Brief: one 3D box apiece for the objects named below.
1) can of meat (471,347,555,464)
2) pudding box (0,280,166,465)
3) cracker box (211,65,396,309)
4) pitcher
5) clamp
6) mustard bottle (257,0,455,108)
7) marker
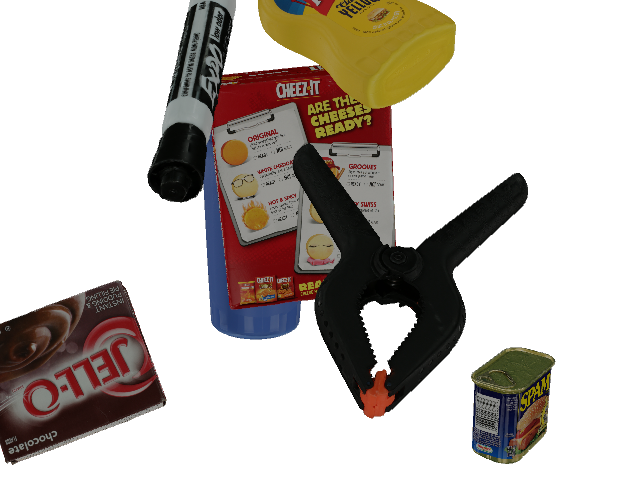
[{"bbox_3d":[0.194,0.167,1.083,0.058,0.084,0.101,13,22,34],"label":"can of meat"},{"bbox_3d":[-0.172,0.090,0.724,0.113,0.090,0.039,-21,-13,-10],"label":"pudding box"},{"bbox_3d":[-0.016,-0.052,0.999,0.164,0.214,0.072,-7,19,-7],"label":"cracker box"},{"bbox_3d":[-0.076,-0.009,1.255,0.145,0.243,0.148,13,19,39],"label":"pitcher"},{"bbox_3d":[0.039,0.017,0.695,0.164,0.209,0.036,13,-39,10],"label":"clamp"},{"bbox_3d":[0.008,-0.181,0.840,0.096,0.058,0.192,-37,57,-23],"label":"mustard bottle"},{"bbox_3d":[-0.046,-0.057,0.395,0.020,0.020,0.121,0,43,3],"label":"marker"}]
